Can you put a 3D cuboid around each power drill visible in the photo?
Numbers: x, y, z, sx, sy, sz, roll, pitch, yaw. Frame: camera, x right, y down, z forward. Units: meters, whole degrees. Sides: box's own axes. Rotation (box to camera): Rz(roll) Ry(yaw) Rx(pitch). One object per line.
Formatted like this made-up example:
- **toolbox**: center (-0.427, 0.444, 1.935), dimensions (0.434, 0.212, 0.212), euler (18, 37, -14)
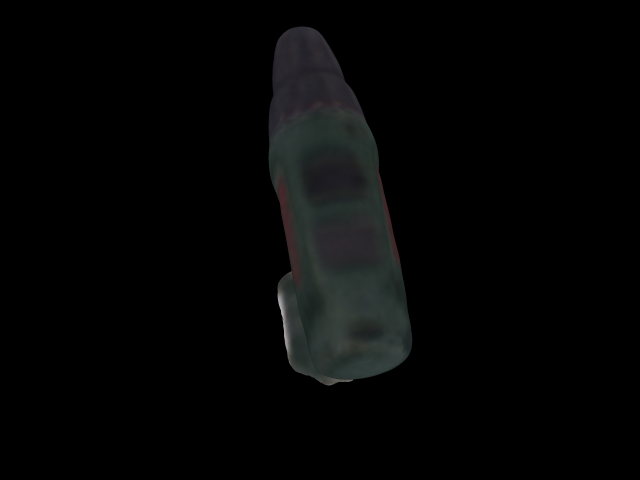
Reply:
- **power drill**: center (0.004, 0.001, 0.400), dimensions (0.075, 0.208, 0.229), euler (-9, 54, -6)
